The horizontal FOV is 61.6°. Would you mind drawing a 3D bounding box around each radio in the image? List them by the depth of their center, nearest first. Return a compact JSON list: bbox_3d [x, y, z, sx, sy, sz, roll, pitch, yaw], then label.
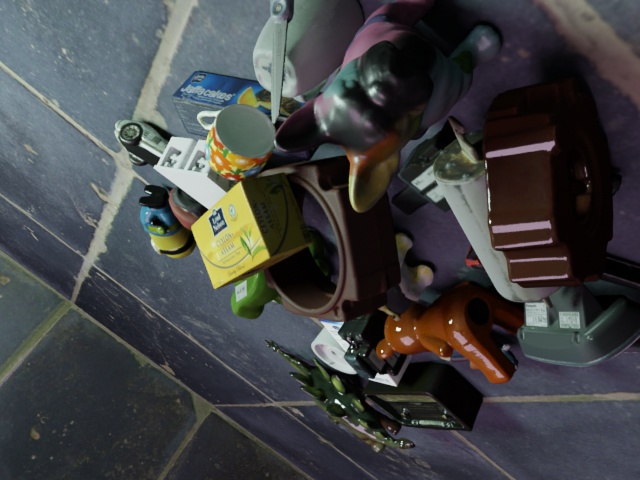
[{"bbox_3d":[0.201,0.313,1.068,0.131,0.073,0.229,42,152,-13],"label":"radio"}]

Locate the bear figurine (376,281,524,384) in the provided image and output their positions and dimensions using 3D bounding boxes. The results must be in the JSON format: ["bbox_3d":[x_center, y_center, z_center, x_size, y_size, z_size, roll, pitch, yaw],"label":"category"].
[{"bbox_3d":[0.179,0.136,0.777,0.132,0.120,0.196,36,148,-8],"label":"bear figurine"}]

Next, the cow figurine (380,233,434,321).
[{"bbox_3d":[0.083,0.032,0.749,0.068,0.098,0.167,2,138,53],"label":"cow figurine"}]

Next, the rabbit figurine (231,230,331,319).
[{"bbox_3d":[-0.049,0.048,0.896,0.170,0.121,0.159,8,143,-36],"label":"rabbit figurine"}]

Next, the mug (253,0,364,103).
[{"bbox_3d":[-0.018,-0.181,0.523,0.081,0.107,0.109,28,148,14],"label":"mug"}]

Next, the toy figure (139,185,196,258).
[{"bbox_3d":[-0.301,-0.028,1.059,0.089,0.082,0.180,27,148,16],"label":"toy figure"}]

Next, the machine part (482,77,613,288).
[{"bbox_3d":[0.196,-0.044,0.446,0.056,0.179,0.179,-4,134,42],"label":"machine part"}]

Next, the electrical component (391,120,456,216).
[{"bbox_3d":[0.130,-0.070,0.599,0.075,0.048,0.119,36,151,-4],"label":"electrical component"}]

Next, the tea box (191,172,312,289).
[{"bbox_3d":[-0.093,-0.007,0.683,0.169,0.068,0.098,-31,80,54],"label":"tea box"}]

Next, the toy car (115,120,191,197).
[{"bbox_3d":[-0.248,-0.134,0.877,0.202,0.056,0.073,30,157,10],"label":"toy car"}]

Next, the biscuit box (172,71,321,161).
[{"bbox_3d":[-0.090,-0.159,0.675,0.203,0.059,0.062,17,148,26],"label":"biscuit box"}]

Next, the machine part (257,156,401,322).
[{"bbox_3d":[-0.001,-0.002,0.696,0.202,0.087,0.200,1,105,50],"label":"machine part"}]

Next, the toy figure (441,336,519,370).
[{"bbox_3d":[0.232,0.163,0.832,0.155,0.058,0.064,19,126,31],"label":"toy figure"}]

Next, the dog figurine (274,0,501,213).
[{"bbox_3d":[0.045,-0.110,0.454,0.108,0.219,0.191,40,149,-5],"label":"dog figurine"}]

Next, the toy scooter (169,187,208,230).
[{"bbox_3d":[-0.183,-0.026,0.954,0.184,0.075,0.135,28,152,2],"label":"toy scooter"}]

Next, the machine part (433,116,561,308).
[{"bbox_3d":[0.178,-0.020,0.522,0.079,0.079,0.243,-2,135,46],"label":"machine part"}]

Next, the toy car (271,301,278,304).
[{"bbox_3d":[-0.130,0.062,1.030,0.202,0.053,0.089,29,-170,11],"label":"toy car"}]

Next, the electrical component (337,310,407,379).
[{"bbox_3d":[0.094,0.157,0.885,0.058,0.134,0.114,-9,128,50],"label":"electrical component"}]

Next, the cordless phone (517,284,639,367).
[{"bbox_3d":[0.345,0.107,0.625,0.184,0.088,0.146,8,171,-10],"label":"cordless phone"}]

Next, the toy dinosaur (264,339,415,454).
[{"bbox_3d":[0.031,0.353,1.244,0.472,0.105,0.198,19,155,49],"label":"toy dinosaur"}]
